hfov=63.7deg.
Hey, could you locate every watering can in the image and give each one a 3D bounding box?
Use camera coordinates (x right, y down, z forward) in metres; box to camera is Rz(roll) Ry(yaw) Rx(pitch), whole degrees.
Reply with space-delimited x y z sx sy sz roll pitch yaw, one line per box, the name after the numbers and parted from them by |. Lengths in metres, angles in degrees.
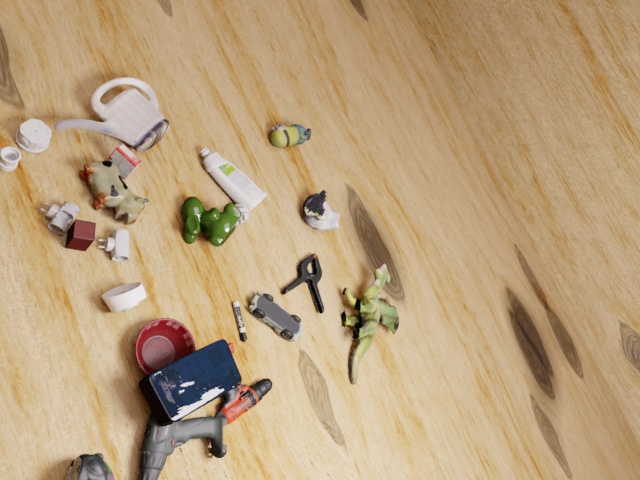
-0.580 -0.346 1.502 0.223 0.102 0.355 44 45 -14 | watering can

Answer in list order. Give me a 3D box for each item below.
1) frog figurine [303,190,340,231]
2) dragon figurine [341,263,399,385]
0.006 -0.096 1.898 0.157 0.122 0.140 52 19 -63 | frog figurine
0.196 0.287 1.813 0.242 0.121 0.413 7 80 -34 | dragon figurine
